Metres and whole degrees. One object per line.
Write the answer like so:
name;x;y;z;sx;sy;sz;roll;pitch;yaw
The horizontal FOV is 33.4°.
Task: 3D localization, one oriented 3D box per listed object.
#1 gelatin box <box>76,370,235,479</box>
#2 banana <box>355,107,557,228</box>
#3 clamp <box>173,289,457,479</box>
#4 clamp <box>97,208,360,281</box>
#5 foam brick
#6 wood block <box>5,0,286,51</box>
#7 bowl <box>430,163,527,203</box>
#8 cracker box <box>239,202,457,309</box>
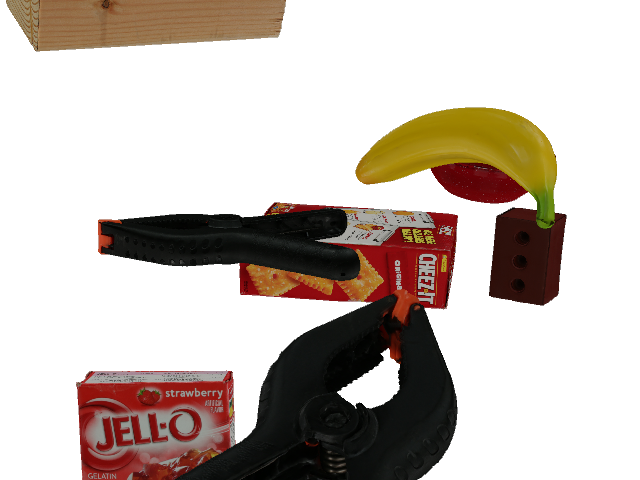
gelatin box;-0.094;0.114;0.619;0.089;0.073;0.030;-1;8;3
banana;0.094;-0.059;0.724;0.037;0.069;0.198;39;-11;-33
clamp;0.012;0.086;0.405;0.120;0.039;0.171;27;50;20
clamp;-0.068;0.001;0.836;0.210;0.036;0.164;0;12;-9
foam brick;0.188;0.014;0.965;0.053;0.078;0.051;9;16;26
wood block;-0.135;-0.215;0.851;0.205;0.091;0.090;-9;41;-29
bowl;0.194;-0.085;1.267;0.162;0.055;0.162;5;23;-2
cracker box;0.035;0.015;1.140;0.214;0.072;0.164;4;15;9
